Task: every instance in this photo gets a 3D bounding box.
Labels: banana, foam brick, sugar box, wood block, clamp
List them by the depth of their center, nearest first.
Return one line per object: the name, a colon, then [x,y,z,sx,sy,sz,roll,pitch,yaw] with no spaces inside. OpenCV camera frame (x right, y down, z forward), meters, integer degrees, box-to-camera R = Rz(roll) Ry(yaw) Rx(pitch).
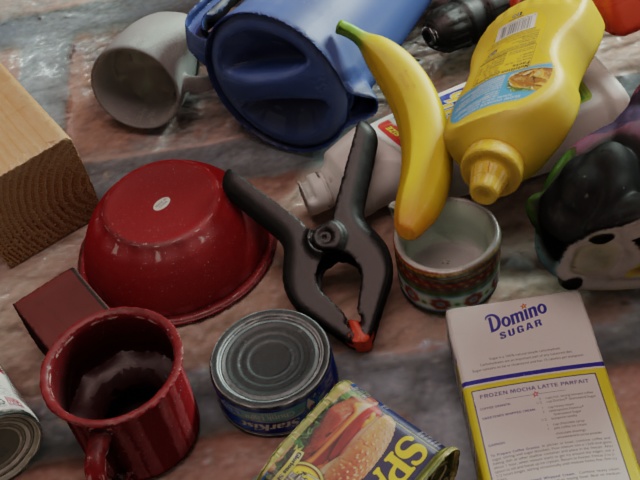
sugar box: [0.138,0.115,0.664,0.093,0.048,0.176,-8,43,3]
foam brick: [-0.172,0.069,0.763,0.051,0.053,0.078,-34,50,-19]
clamp: [-0.005,0.001,0.770,0.120,0.039,0.171,-14,65,12]
banana: [0.063,-0.081,0.778,0.069,0.037,0.198,-4,56,-18]
wood block: [-0.279,-0.083,0.898,0.090,0.090,0.206,-33,51,-17]

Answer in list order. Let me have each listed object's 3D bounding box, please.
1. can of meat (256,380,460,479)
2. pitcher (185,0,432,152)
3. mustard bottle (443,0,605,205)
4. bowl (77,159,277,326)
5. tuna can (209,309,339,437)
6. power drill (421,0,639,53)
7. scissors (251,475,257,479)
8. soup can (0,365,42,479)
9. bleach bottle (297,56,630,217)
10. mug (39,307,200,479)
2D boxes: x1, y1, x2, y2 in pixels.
can of meat: [0.021,0.146,0.644,0.084,0.057,0.102,32,61,26]
pitcher: [0.009,-0.201,0.922,0.145,0.149,0.242,-20,26,48]
mustard bottle: [0.135,-0.094,0.739,0.096,0.058,0.191,-16,34,38]
bowl: [-0.116,-0.012,0.824,0.162,0.055,0.162,-6,48,6]
tuna can: [-0.031,0.089,0.728,0.086,0.034,0.086,-6,47,6]
power drill: [0.199,-0.200,0.879,0.184,0.057,0.188,-28,22,-22]
scissors: [-0.078,0.167,0.678,0.096,0.016,0.201,26,57,29]
soup can: [-0.241,0.112,0.727,0.068,0.068,0.102,-33,51,-19]
bleach bottle: [0.106,-0.072,0.830,0.250,0.068,0.103,-21,47,-5]
mug: [-0.127,0.113,0.692,0.093,0.081,0.117,-3,47,9]
